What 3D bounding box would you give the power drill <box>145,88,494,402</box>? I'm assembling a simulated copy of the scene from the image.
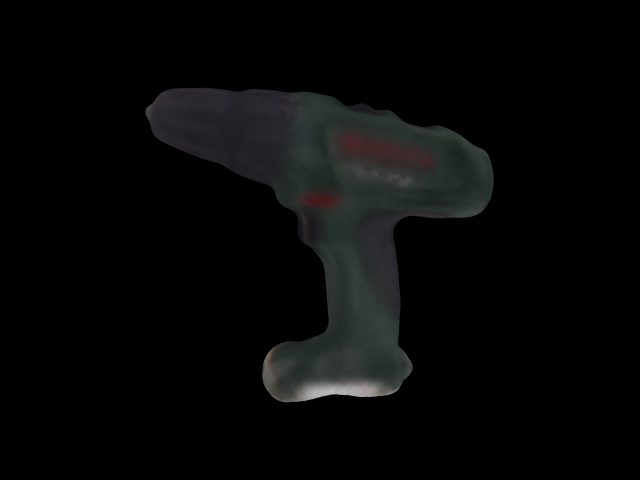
[{"bbox_3d":[0.004,0.001,0.400,0.230,0.208,0.075,-3,15,-9],"label":"power drill"}]
